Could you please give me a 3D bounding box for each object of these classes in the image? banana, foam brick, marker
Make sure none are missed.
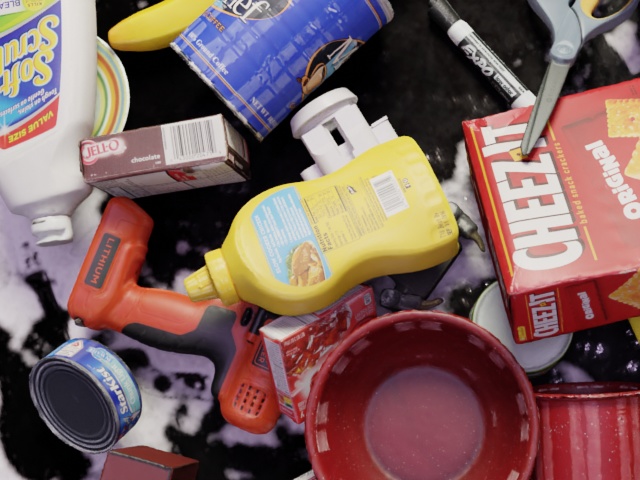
[{"bbox_3d":[-0.084,-0.212,0.850,0.069,0.037,0.198,40,104,-11],"label":"banana"},{"bbox_3d":[-0.129,0.186,0.797,0.051,0.078,0.053,13,83,11],"label":"foam brick"},{"bbox_3d":[0.125,-0.143,0.828,0.020,0.020,0.121,-40,79,2],"label":"marker"}]

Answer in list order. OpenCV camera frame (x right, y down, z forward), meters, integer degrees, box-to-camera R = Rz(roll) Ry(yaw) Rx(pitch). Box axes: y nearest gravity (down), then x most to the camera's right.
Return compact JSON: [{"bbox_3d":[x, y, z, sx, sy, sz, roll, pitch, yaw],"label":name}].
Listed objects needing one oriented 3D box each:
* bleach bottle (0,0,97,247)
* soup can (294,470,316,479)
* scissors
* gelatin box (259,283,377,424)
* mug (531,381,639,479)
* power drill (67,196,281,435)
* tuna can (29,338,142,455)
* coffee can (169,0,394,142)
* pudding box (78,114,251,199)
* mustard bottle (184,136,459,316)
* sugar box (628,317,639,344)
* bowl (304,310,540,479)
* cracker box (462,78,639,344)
[{"bbox_3d":[-0.214,-0.122,0.835,0.102,0.068,0.251,-9,83,7],"label":"bleach bottle"},{"bbox_3d":[-0.020,0.214,0.782,0.102,0.068,0.068,-29,80,4],"label":"soup can"},{"bbox_3d":[0.166,-0.149,0.789,0.096,0.016,0.201,31,65,23],"label":"scissors"},{"bbox_3d":[0.005,0.080,0.775,0.089,0.030,0.073,-28,122,-29],"label":"gelatin box"},{"bbox_3d":[0.180,0.145,0.756,0.117,0.093,0.081,-5,87,39],"label":"mug"},{"bbox_3d":[-0.085,0.033,0.819,0.188,0.057,0.184,22,85,11],"label":"power drill"},{"bbox_3d":[-0.178,0.118,0.812,0.086,0.033,0.086,16,123,26],"label":"tuna can"},{"bbox_3d":[-0.029,-0.159,0.811,0.140,0.102,0.103,-43,79,2],"label":"coffee can"},{"bbox_3d":[-0.117,-0.061,0.819,0.113,0.090,0.039,-7,83,7],"label":"pudding box"},{"bbox_3d":[-0.005,0.001,0.758,0.191,0.058,0.096,-22,63,-3],"label":"mustard bottle"},{"bbox_3d":[0.287,0.102,0.744,0.093,0.048,0.176,-26,70,18],"label":"sugar box"},{"bbox_3d":[0.072,0.132,0.755,0.162,0.055,0.162,-2,80,8],"label":"bowl"},{"bbox_3d":[0.219,-0.033,0.739,0.214,0.072,0.164,-13,50,6],"label":"cracker box"}]
